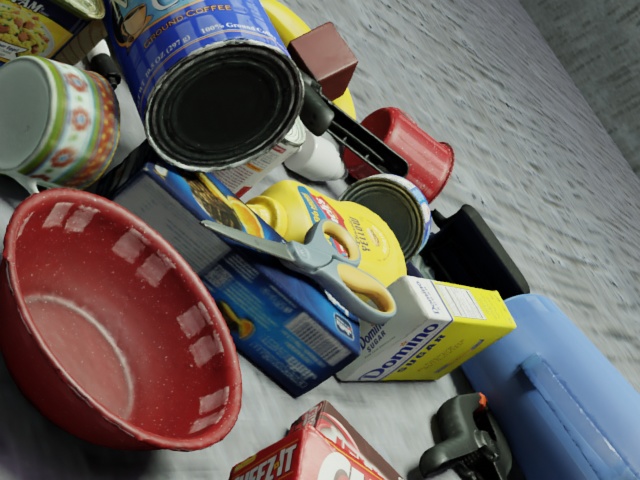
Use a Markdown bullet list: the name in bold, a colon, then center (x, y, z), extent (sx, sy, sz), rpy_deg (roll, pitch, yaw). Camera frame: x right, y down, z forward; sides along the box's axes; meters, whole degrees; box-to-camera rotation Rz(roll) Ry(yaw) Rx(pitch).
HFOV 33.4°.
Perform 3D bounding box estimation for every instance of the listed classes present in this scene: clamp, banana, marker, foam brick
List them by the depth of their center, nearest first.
- **marker**: center (-0.177, -0.161, 0.813), extent (0.020, 0.020, 0.121), rpy_deg (17, 42, -54)
- **clamp**: center (0.120, 0.172, 0.865), extent (0.120, 0.039, 0.171), rpy_deg (48, 16, -22)
- **clamp**: center (-0.021, -0.134, 0.971), extent (0.210, 0.036, 0.164), rpy_deg (42, 9, 24)
- **foam brick**: center (-0.003, -0.172, 1.073), extent (0.053, 0.051, 0.078), rpy_deg (57, -19, 10)
- **banana**: center (-0.016, -0.191, 1.149), extent (0.198, 0.037, 0.069), rpy_deg (51, 41, 2)

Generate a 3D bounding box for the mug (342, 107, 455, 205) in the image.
- **mug**: center (0.079, -0.092, 1.104), extent (0.081, 0.093, 0.117), rpy_deg (34, 47, -27)

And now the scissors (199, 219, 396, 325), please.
- **scissors**: center (-0.017, 0.000, 0.728), extent (0.201, 0.016, 0.096), rpy_deg (33, 26, -40)

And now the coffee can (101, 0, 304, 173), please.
- **coffee can**: center (-0.081, -0.128, 0.690), extent (0.102, 0.103, 0.140), rpy_deg (27, 28, -46)

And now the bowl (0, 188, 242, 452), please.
- **bowl**: center (-0.116, 0.052, 0.567), extent (0.162, 0.055, 0.162), rpy_deg (41, 25, -25)

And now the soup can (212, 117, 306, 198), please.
- **soup can**: center (-0.069, -0.064, 0.769), extent (0.068, 0.102, 0.068), rpy_deg (41, 24, -23)

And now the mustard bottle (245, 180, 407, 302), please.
- **mustard bottle**: center (-0.005, 0.001, 0.852), extent (0.191, 0.058, 0.096), rpy_deg (18, 46, -53)

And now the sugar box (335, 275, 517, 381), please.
- **sugar box**: center (0.084, 0.076, 0.867), extent (0.176, 0.093, 0.048), rpy_deg (7, 49, -59)

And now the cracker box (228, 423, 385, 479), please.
- **cracker box**: center (0.019, 0.221, 0.515), extent (0.164, 0.072, 0.213), rpy_deg (40, 35, -22)

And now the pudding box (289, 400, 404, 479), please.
- **pudding box**: center (0.021, 0.169, 0.677), extent (0.113, 0.039, 0.090), rpy_deg (49, 23, -12)

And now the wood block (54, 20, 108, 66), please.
- **wood block**: center (-0.210, -0.241, 0.777), extent (0.090, 0.090, 0.206), rpy_deg (20, 39, -52)

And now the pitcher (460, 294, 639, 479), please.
- **pitcher**: center (0.217, 0.156, 0.922), extent (0.144, 0.149, 0.243), rpy_deg (-4, 41, -27)

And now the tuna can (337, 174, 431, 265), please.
- **tuna can**: center (0.056, -0.016, 0.958), extent (0.086, 0.086, 0.033), rpy_deg (54, 21, 3)

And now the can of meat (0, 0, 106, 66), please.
- **can of meat**: center (-0.200, -0.148, 0.663), extent (0.102, 0.084, 0.057), rpy_deg (26, 34, -46)
